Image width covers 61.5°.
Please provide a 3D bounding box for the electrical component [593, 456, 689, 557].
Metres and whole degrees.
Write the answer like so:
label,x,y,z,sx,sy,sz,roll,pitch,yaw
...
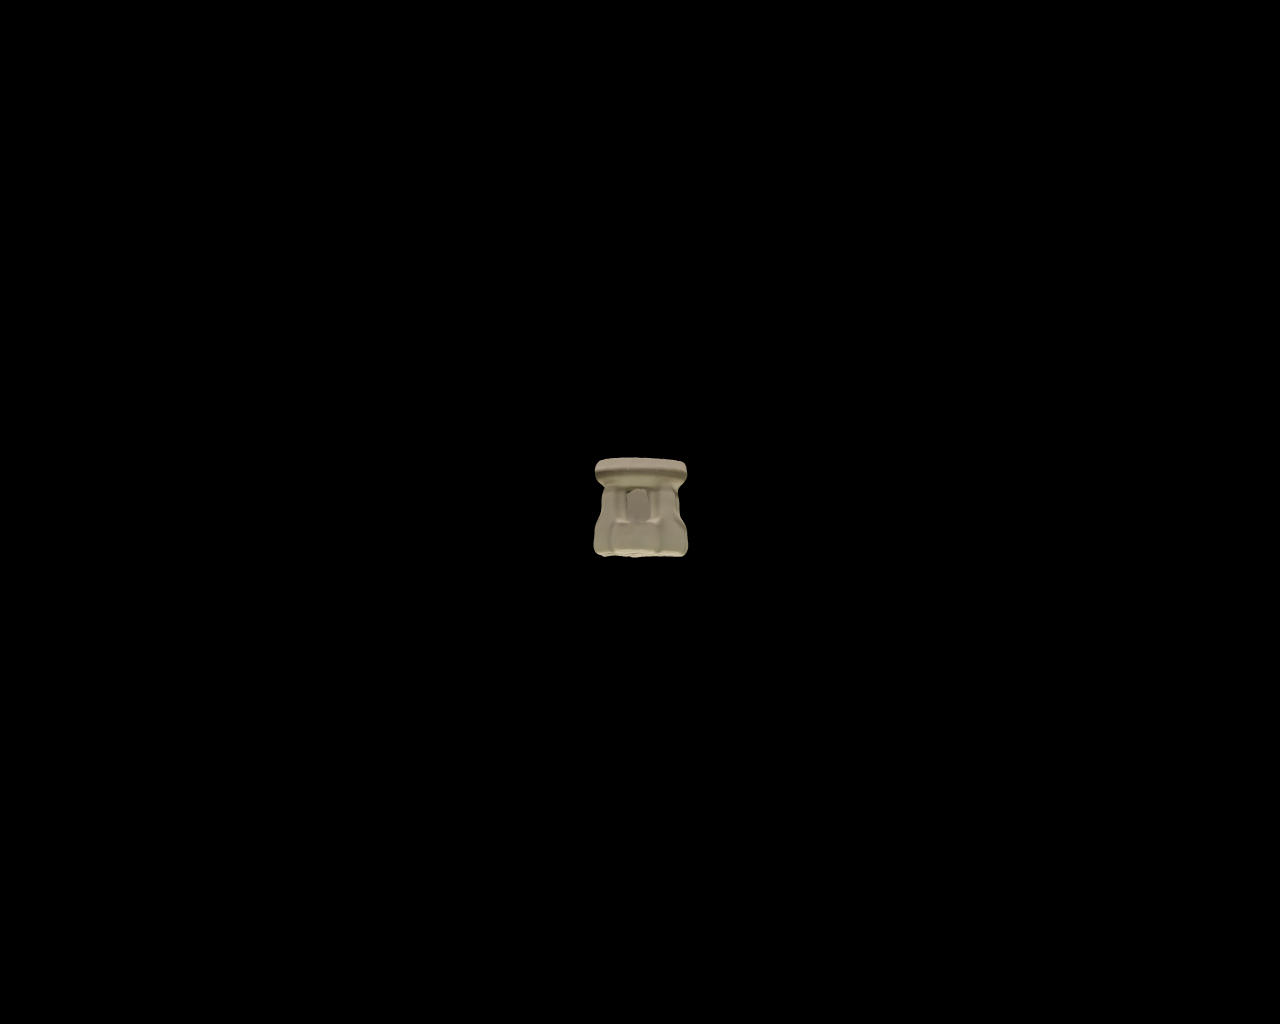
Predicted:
label,x,y,z,sx,sy,sz,roll,pitch,yaw
electrical component,0.001,-0.003,0.650,0.058,0.057,0.078,-1,-4,7
